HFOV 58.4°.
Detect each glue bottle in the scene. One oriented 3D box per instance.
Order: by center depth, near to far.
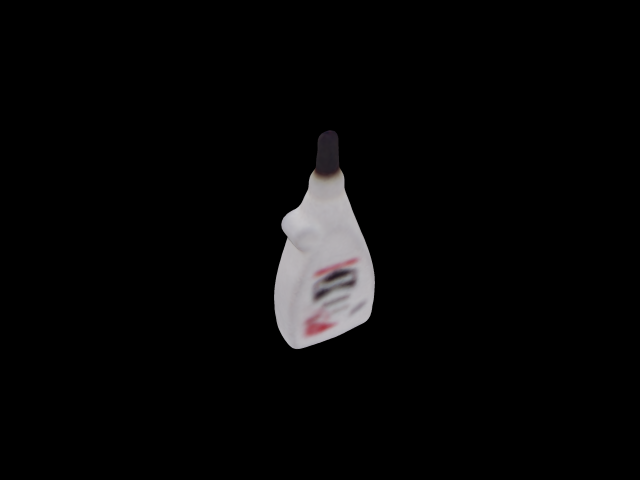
[{"bbox_3d":[0.004,0.001,0.400,0.078,0.173,0.037,-22,45,-23],"label":"glue bottle"}]
